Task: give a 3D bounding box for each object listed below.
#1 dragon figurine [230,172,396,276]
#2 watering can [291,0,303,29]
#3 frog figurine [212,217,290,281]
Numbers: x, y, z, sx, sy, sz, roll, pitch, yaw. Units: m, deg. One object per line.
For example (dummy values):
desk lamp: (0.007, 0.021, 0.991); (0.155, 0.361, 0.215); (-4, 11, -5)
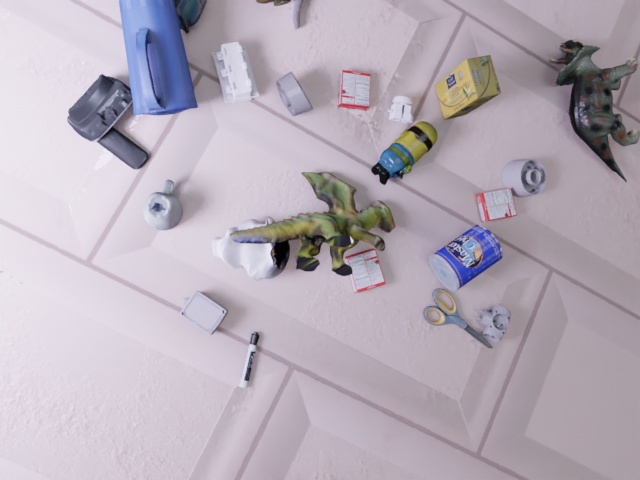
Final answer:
dragon figurine: (0.003, -0.057, 1.142); (0.409, 0.119, 0.249); (12, 44, -22)
watering can: (-0.028, -0.699, 1.229); (0.224, 0.104, 0.346); (-18, 97, 2)
frog figurine: (-0.152, 0.025, 1.138); (0.158, 0.123, 0.137); (-15, 92, 23)
